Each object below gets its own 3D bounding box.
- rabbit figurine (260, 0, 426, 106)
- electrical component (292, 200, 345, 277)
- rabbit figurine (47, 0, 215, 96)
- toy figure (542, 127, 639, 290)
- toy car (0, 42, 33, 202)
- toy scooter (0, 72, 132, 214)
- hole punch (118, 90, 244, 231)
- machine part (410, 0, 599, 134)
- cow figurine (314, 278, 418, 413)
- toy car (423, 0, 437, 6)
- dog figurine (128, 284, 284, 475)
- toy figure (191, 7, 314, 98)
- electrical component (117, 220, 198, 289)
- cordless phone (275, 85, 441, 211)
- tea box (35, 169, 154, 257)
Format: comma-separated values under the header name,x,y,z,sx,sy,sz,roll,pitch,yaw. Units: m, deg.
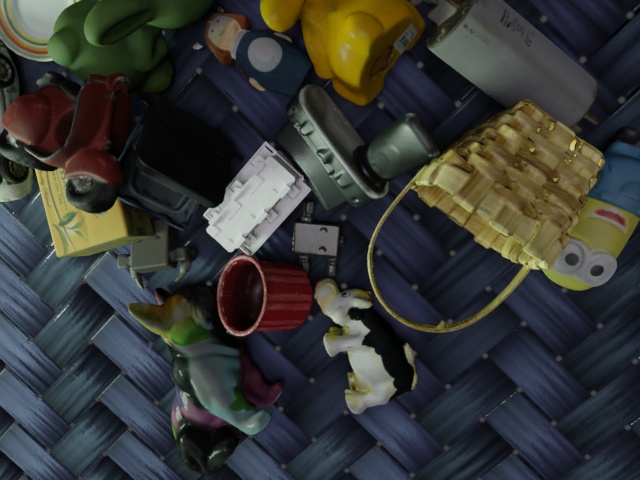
name,x,y,z,sx,sy,sz,roll,pitch,yaw
rabbit figurine,0.002,-0.237,0.562,0.173,0.162,0.122,47,117,14
electrical component,-0.001,-0.002,0.663,0.063,0.021,0.094,4,102,6
rabbit figurine,-0.196,-0.243,0.563,0.170,0.159,0.121,-24,89,24
toy figure,0.310,-0.028,0.587,0.082,0.089,0.180,27,95,32
toy car,-0.411,-0.148,0.671,0.074,0.056,0.201,-1,100,14
toy scooter,-0.252,-0.121,0.552,0.184,0.075,0.135,31,102,27
hole punch,-0.169,-0.084,0.615,0.142,0.116,0.092,29,137,-28
machine part,0.196,-0.180,0.547,0.243,0.079,0.079,31,105,-19
cow figurine,0.056,0.118,0.656,0.098,0.068,0.167,-18,99,11
toy car,0.138,-0.294,0.545,0.162,0.109,0.102,-22,119,20
dog figurine,-0.161,0.162,0.679,0.219,0.108,0.191,46,106,1
toy figure,-0.082,-0.219,0.612,0.154,0.057,0.064,30,66,2
electrical component,-0.211,0.017,0.686,0.102,0.045,0.078,-14,71,8
cordless phone,0.037,-0.110,0.550,0.089,0.184,0.146,-38,96,-19
tea box,-0.276,-0.072,0.646,0.098,0.068,0.169,-18,86,11
